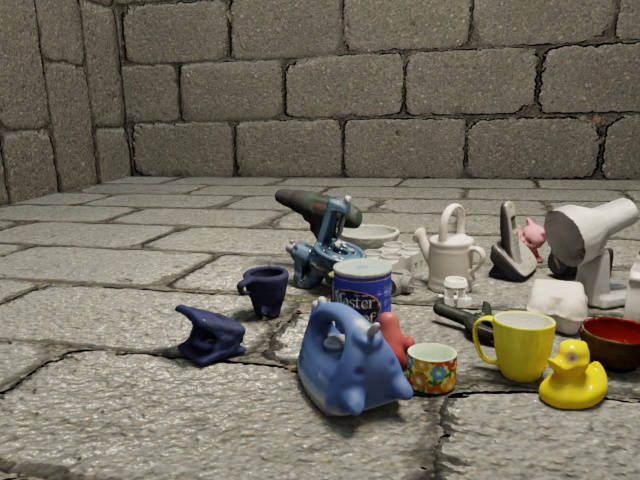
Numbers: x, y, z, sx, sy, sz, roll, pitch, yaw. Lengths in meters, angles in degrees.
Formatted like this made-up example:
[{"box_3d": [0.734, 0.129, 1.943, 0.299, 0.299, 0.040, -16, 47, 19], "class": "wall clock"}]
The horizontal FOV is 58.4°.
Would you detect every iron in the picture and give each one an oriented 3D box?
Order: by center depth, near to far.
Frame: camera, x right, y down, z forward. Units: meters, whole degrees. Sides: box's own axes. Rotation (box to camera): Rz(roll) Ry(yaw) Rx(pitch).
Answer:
[{"box_3d": [0.026, 0.153, 0.846, 0.119, 0.141, 0.257, -8, 15, -26], "class": "iron"}]

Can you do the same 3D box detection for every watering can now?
[{"box_3d": [0.285, 0.014, 1.279, 0.172, 0.194, 0.101, 4, 15, 22], "class": "watering can"}]

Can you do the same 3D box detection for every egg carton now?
[{"box_3d": [0.446, 0.123, 1.079, 0.107, 0.069, 0.151, 4, 15, 21], "class": "egg carton"}]

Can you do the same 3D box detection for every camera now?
[{"box_3d": [0.602, 0.032, 1.370, 0.137, 0.101, 0.142, -8, 15, -26], "class": "camera"}]

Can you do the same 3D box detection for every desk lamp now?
[{"box_3d": [0.564, 0.024, 1.167, 0.203, 0.214, 0.117, -6, 14, -17], "class": "desk lamp"}]

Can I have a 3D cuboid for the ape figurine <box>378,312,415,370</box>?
[{"box_3d": [0.112, 0.159, 0.916, 0.077, 0.092, 0.076, 4, 15, 20], "class": "ape figurine"}]

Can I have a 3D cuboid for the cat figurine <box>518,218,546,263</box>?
[{"box_3d": [0.542, -0.003, 1.487, 0.067, 0.118, 0.127, -3, 14, -6], "class": "cat figurine"}]

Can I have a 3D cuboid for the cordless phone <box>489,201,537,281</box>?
[{"box_3d": [0.464, -0.006, 1.366, 0.093, 0.185, 0.148, 7, 16, 31], "class": "cordless phone"}]

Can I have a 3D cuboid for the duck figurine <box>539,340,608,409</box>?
[{"box_3d": [0.359, 0.182, 0.808, 0.105, 0.086, 0.077, -7, 15, -22], "class": "duck figurine"}]

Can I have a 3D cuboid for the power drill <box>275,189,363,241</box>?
[{"box_3d": [-0.007, -0.020, 1.423, 0.229, 0.208, 0.076, 4, 15, 22], "class": "power drill"}]

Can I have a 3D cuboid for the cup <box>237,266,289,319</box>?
[{"box_3d": [-0.114, 0.110, 1.135, 0.091, 0.095, 0.118, 10, 18, 40], "class": "cup"}]

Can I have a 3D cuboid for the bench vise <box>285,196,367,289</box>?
[{"box_3d": [0.009, 0.007, 1.282, 0.207, 0.220, 0.122, 2, 14, 14], "class": "bench vise"}]

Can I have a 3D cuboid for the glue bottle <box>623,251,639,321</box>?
[{"box_3d": [0.563, 0.083, 1.009, 0.037, 0.173, 0.078, 9, 17, 36], "class": "glue bottle"}]

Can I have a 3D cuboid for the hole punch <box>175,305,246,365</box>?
[{"box_3d": [-0.188, 0.150, 0.985, 0.101, 0.091, 0.108, -12, 17, -37], "class": "hole punch"}]

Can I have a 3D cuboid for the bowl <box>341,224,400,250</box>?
[{"box_3d": [0.134, 0.008, 1.575, 0.167, 0.075, 0.167, -1, 14, 1], "class": "bowl"}]
